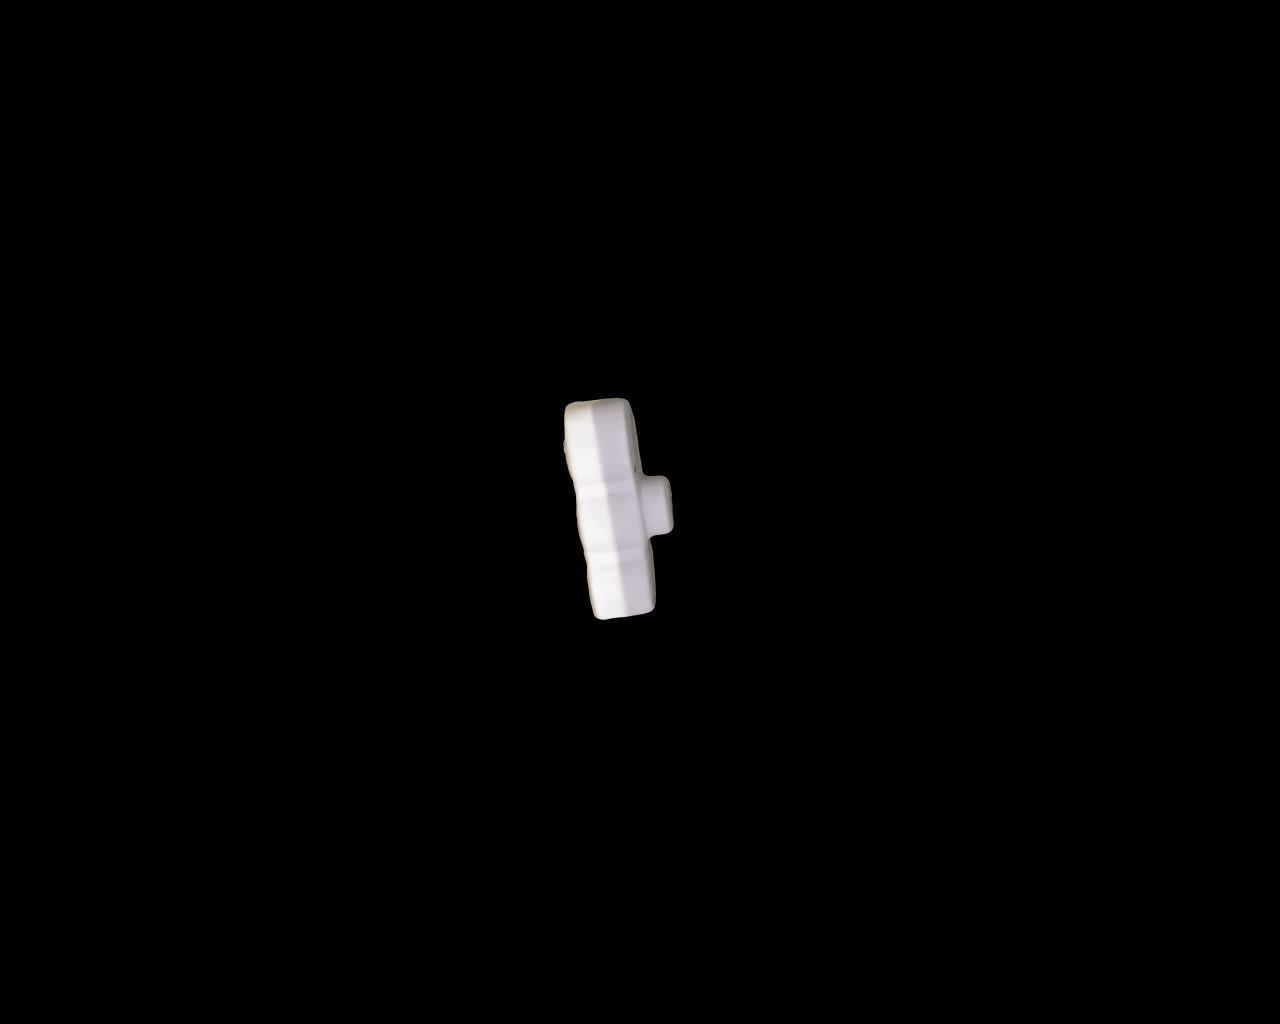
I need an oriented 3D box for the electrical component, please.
[{"bbox_3d":[0.001,-0.003,0.650,0.074,0.138,0.052,-7,20,2],"label":"electrical component"}]
